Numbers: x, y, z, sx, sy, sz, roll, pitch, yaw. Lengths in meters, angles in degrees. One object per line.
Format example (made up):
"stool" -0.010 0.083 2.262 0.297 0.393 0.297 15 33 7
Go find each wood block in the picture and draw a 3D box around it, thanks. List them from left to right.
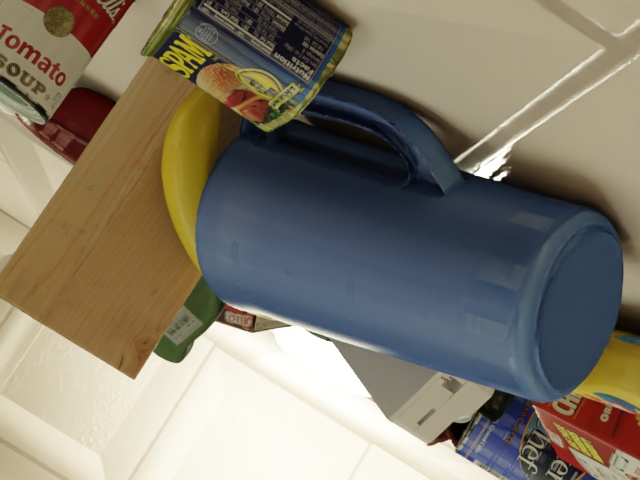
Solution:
"wood block" -0.127 -0.019 0.762 0.090 0.206 0.090 19 163 47

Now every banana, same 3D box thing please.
"banana" -0.066 -0.019 0.716 0.037 0.069 0.198 -119 16 -58

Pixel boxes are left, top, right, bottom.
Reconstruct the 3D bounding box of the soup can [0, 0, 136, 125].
"soup can" -0.170 -0.132 0.667 0.068 0.102 0.068 31 168 7

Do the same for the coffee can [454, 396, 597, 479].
"coffee can" 0.215 0.197 1.024 0.140 0.102 0.103 30 168 10

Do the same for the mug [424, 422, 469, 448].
"mug" 0.164 0.193 1.126 0.081 0.117 0.093 66 -179 -79

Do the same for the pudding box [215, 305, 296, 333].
"pudding box" -0.082 0.066 1.112 0.090 0.039 0.113 16 -173 22

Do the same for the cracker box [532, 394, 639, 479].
"cracker box" 0.284 0.171 0.824 0.214 0.072 0.164 27 166 28

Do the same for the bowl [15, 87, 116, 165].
"bowl" -0.207 -0.097 1.017 0.162 0.055 0.162 31 168 7

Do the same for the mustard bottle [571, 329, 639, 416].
"mustard bottle" 0.211 0.089 0.696 0.096 0.058 0.192 21 176 -36

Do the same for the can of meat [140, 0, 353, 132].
"can of meat" -0.040 -0.105 0.562 0.084 0.057 0.102 33 169 -14

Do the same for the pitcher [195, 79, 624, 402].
"pitcher" 0.048 0.001 0.634 0.243 0.145 0.149 17 173 40
